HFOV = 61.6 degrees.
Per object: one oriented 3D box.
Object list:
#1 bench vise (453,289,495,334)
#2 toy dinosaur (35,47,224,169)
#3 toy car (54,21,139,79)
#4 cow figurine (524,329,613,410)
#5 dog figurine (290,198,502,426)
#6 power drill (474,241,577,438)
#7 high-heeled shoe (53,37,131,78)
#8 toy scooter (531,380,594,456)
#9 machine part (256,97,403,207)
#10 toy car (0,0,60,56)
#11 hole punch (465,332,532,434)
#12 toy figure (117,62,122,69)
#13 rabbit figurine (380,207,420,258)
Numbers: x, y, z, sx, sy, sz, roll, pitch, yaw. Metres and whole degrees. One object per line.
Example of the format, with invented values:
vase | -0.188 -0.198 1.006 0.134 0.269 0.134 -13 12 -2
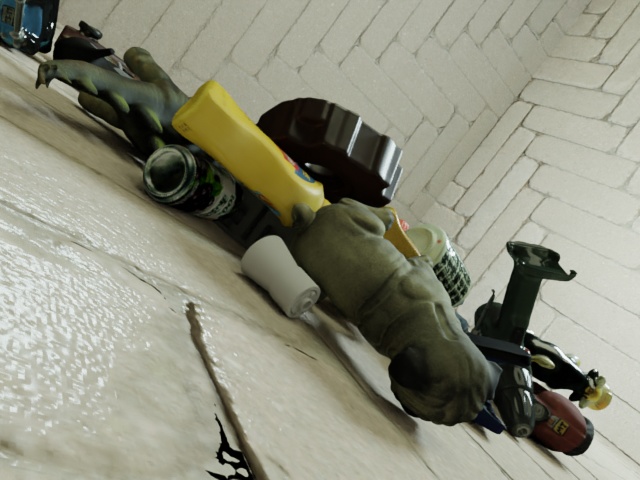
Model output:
bench vise | 0.179 0.096 0.865 0.224 0.128 0.240 22 11 33
toy dinosaur | -0.188 -0.141 0.658 0.199 0.105 0.471 42 10 18
toy car | -0.359 -0.291 0.931 0.053 0.089 0.202 35 1 33
cow figurine | 0.375 0.203 0.826 0.167 0.068 0.098 31 0 16
dog figurine | 0.048 0.049 0.442 0.172 0.121 0.191 28 12 -15
power drill | 0.276 0.118 0.731 0.086 0.207 0.232 6 23 3
high-heeled shoe | -0.305 -0.209 0.845 0.145 0.086 0.248 2 -39 37
toy scooter | 0.307 0.238 0.798 0.135 0.075 0.184 37 1 -11
machine part | 0.003 -0.086 0.612 0.179 0.056 0.179 16 -21 6
toy car | -0.412 -0.308 0.715 0.103 0.109 0.162 12 25 -18
hole punch | 0.161 0.148 0.603 0.116 0.092 0.142 15 3 10
toy figure | -0.319 -0.241 0.925 0.154 0.058 0.064 37 25 -59
rabbit figurine | 0.065 0.048 0.646 0.162 0.122 0.173 39 -15 -9
